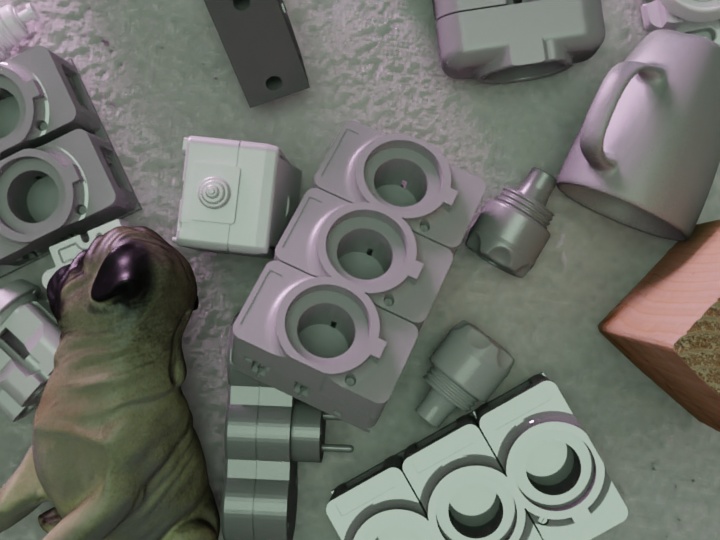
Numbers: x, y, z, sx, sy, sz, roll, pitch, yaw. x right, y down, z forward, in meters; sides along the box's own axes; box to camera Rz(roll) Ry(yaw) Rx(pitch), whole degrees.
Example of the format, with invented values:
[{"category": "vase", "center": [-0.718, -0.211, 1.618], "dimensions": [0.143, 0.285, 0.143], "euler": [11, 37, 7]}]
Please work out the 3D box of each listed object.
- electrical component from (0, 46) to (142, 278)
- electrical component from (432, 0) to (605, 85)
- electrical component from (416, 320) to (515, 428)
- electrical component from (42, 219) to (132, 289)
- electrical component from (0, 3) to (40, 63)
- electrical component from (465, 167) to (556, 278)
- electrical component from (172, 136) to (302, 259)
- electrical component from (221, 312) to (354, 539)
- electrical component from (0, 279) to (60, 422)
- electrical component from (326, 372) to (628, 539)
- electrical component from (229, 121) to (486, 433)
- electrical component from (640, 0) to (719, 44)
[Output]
[{"category": "electrical component", "center": [-0.245, -0.046, 0.652], "dimensions": [0.186, 0.060, 0.105], "euler": [-26, 87, 3]}, {"category": "electrical component", "center": [0.093, -0.145, 0.635], "dimensions": [0.095, 0.054, 0.059], "euler": [-8, 89, 3]}, {"category": "electrical component", "center": [0.059, 0.065, 0.639], "dimensions": [0.043, 0.043, 0.062], "euler": [38, 93, 4]}, {"category": "electrical component", "center": [-0.151, -0.004, 0.648], "dimensions": [0.066, 0.055, 0.048], "euler": [-22, 87, 3]}, {"category": "electrical component", "center": [-0.234, -0.141, 0.663], "dimensions": [0.078, 0.040, 0.040], "euler": [-28, 87, 3]}, {"category": "electrical component", "center": [0.094, -0.030, 0.639], "dimensions": [0.043, 0.043, 0.062], "euler": [31, 89, 4]}, {"category": "electrical component", "center": [-0.069, -0.040, 0.623], "dimensions": [0.061, 0.096, 0.061], "euler": [6, 89, 1]}, {"category": "electrical component", "center": [-0.040, 0.095, 0.640], "dimensions": [0.074, 0.052, 0.138], "euler": [2, 88, 4]}, {"category": "electrical component", "center": [-0.202, 0.043, 0.649], "dimensions": [0.057, 0.058, 0.078], "euler": [43, 95, 2]}, {"category": "electrical component", "center": [0.067, 0.136, 0.628], "dimensions": [0.150, 0.062, 0.089], "euler": [-30, 87, 3]}, {"category": "electrical component", "center": [0.000, 0.000, 0.606], "dimensions": [0.089, 0.061, 0.150], "euler": [25, 65, 4]}, {"category": "electrical component", "center": [0.195, -0.169, 0.628], "dimensions": [0.058, 0.057, 0.078], "euler": [-10, 88, 3]}]
